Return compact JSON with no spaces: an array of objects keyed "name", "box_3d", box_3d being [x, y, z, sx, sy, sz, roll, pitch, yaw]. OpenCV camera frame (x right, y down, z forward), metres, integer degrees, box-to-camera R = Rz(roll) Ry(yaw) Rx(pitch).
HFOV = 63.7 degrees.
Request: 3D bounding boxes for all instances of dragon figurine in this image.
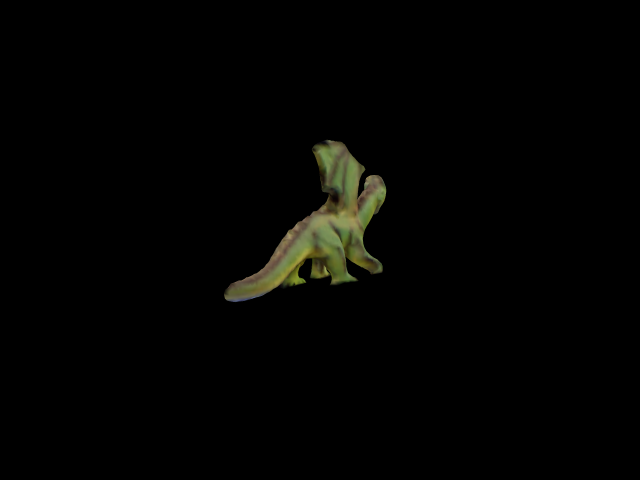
[{"name":"dragon figurine","box_3d":[0.003,-0.043,0.850,0.122,0.242,0.412,2,5,36]}]
